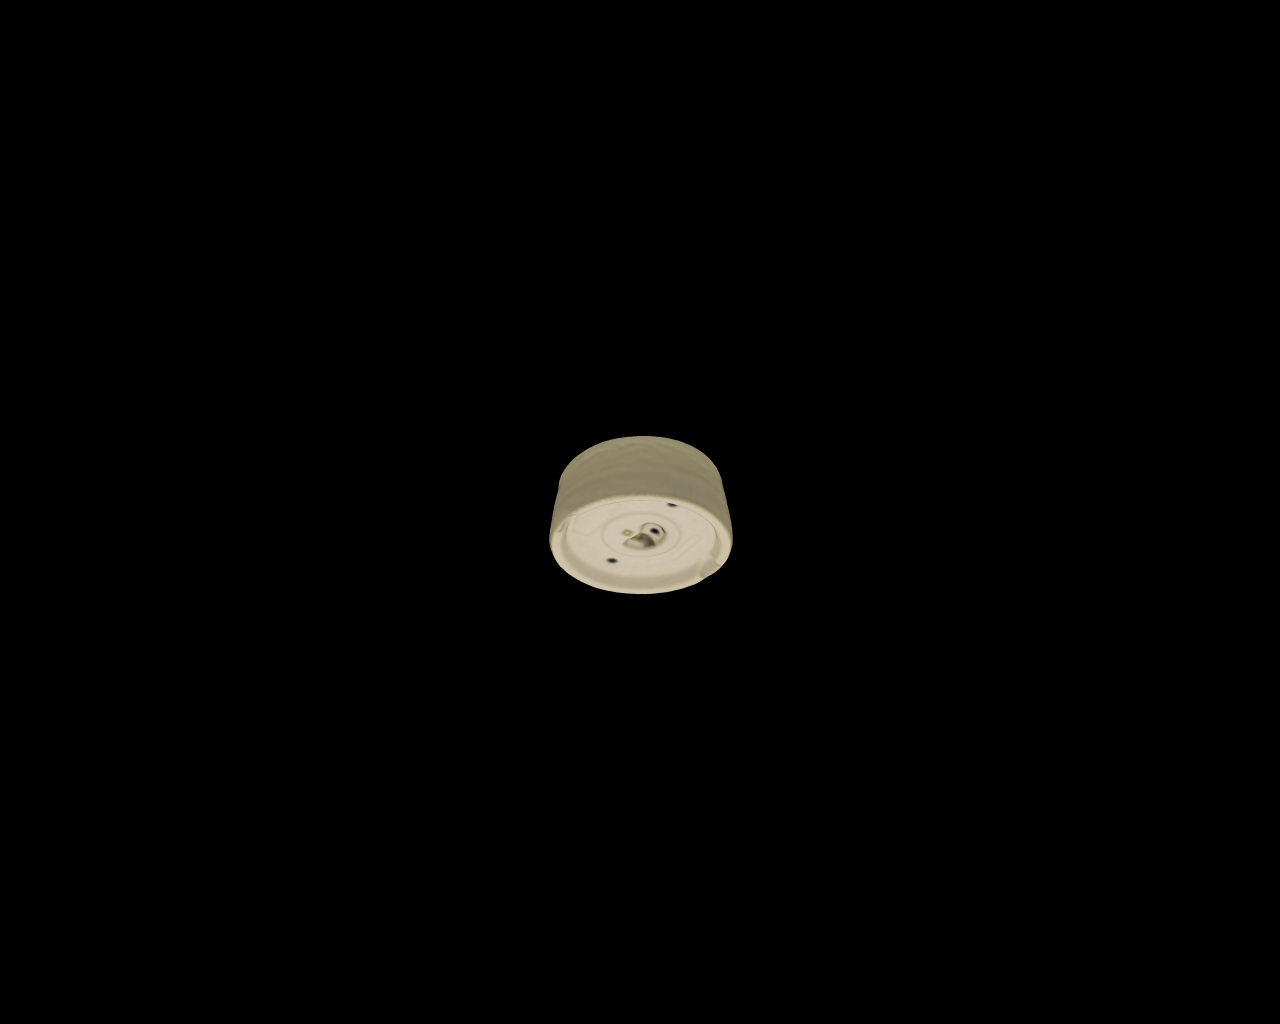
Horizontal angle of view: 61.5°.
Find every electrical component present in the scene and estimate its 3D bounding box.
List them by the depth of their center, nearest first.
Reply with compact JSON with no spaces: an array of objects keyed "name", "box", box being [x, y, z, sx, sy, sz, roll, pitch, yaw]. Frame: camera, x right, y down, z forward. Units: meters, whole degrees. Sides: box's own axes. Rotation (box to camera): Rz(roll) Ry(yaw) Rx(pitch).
[{"name":"electrical component","box":[0.001,-0.003,0.650,0.108,0.060,0.108,0,-35,0]}]
